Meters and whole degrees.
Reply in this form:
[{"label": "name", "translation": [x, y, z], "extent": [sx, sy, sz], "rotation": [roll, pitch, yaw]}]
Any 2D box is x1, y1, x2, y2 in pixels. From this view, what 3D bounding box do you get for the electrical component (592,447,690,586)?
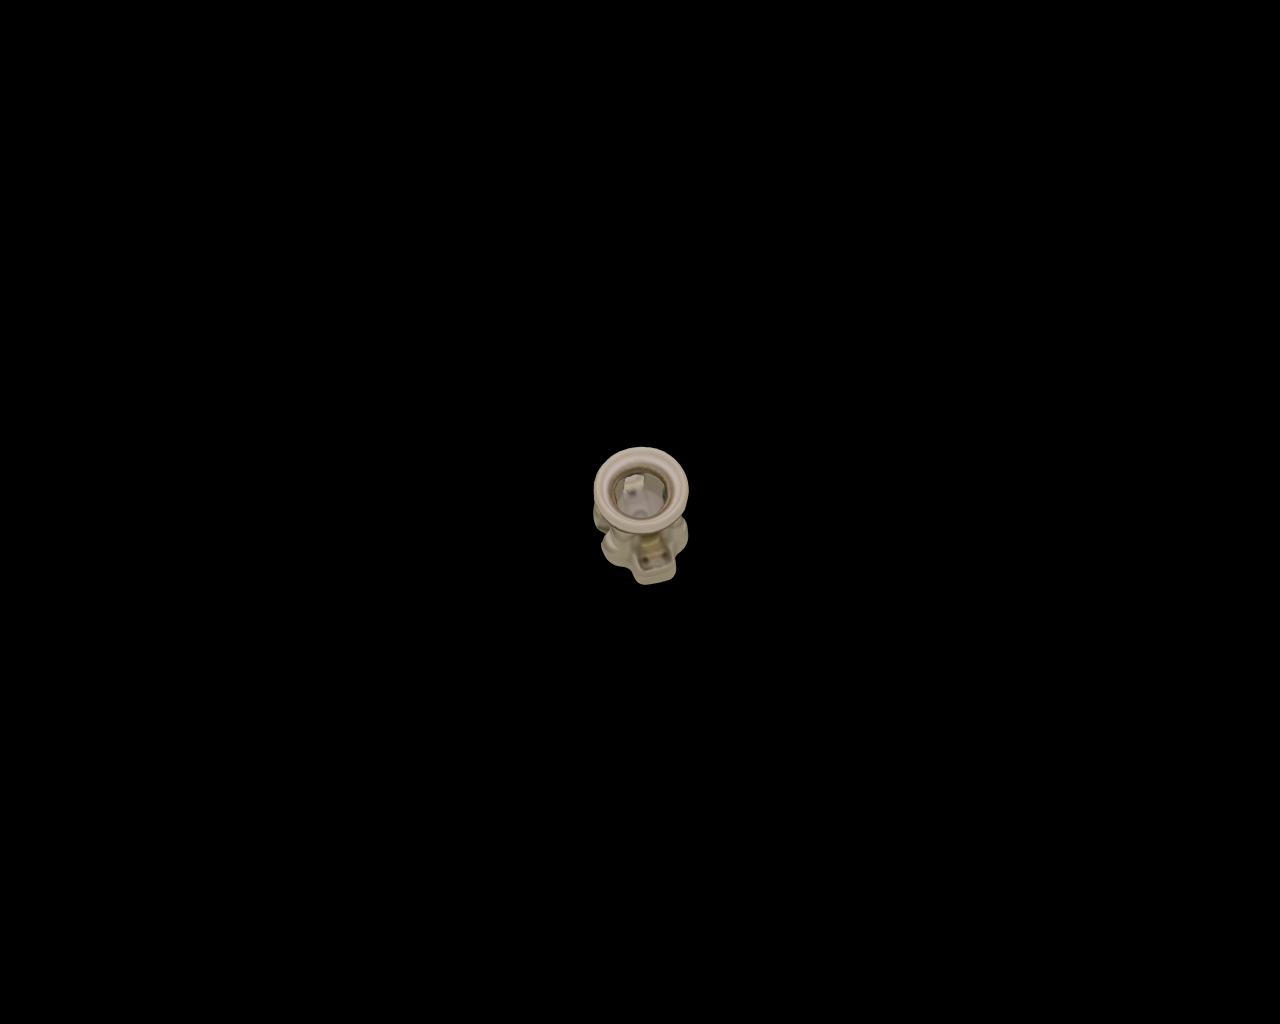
[{"label": "electrical component", "translation": [0.001, -0.003, 0.650], "extent": [0.058, 0.078, 0.056], "rotation": [-13, -28, -7]}]
